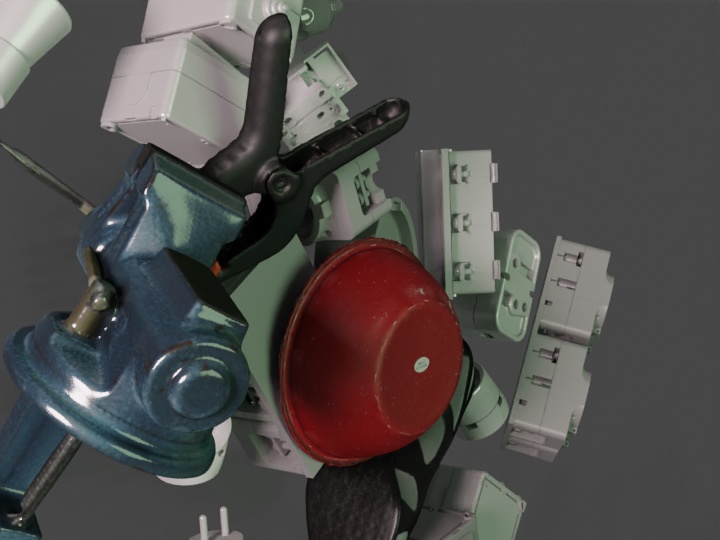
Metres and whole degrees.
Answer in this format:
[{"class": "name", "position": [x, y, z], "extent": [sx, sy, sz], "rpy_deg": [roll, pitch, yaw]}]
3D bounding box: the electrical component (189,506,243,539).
[{"class": "electrical component", "position": [-0.094, 0.199, 0.716], "extent": [0.077, 0.044, 0.079], "rpy_deg": [-11, 99, -51]}]

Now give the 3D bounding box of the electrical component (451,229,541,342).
[{"class": "electrical component", "position": [0.118, 0.013, 0.964], "extent": [0.054, 0.059, 0.095], "rpy_deg": [31, 67, -47]}]

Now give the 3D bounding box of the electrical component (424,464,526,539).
[{"class": "electrical component", "position": [0.098, 0.217, 0.945], "extent": [0.096, 0.061, 0.061], "rpy_deg": [42, 60, -44]}]

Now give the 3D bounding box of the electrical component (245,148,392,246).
[{"class": "electrical component", "position": [-0.033, -0.051, 0.748], "extent": [0.056, 0.089, 0.050], "rpy_deg": [-38, 120, -44]}]

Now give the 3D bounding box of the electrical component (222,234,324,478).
[{"class": "electrical component", "position": [-0.062, 0.055, 0.738], "extent": [0.089, 0.062, 0.150], "rpy_deg": [-51, 129, -37]}]

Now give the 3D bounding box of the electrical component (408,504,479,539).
[{"class": "electrical component", "position": [0.053, 0.228, 0.860], "extent": [0.062, 0.096, 0.061], "rpy_deg": [-21, 108, -49]}]

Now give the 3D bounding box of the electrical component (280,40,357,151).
[{"class": "electrical component", "position": [-0.041, -0.115, 0.747], "extent": [0.081, 0.063, 0.042], "rpy_deg": [-37, 129, 5]}]

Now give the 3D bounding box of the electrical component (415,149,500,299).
[{"class": "electrical component", "position": [0.082, -0.040, 0.904], "extent": [0.078, 0.063, 0.121], "rpy_deg": [-116, -157, -85]}]

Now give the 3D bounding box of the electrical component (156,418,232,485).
[{"class": "electrical component", "position": [-0.125, 0.094, 0.670], "extent": [0.079, 0.044, 0.077], "rpy_deg": [-7, 115, -28]}]

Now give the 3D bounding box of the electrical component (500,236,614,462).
[{"class": "electrical component", "position": [0.188, 0.078, 1.016], "extent": [0.105, 0.060, 0.186], "rpy_deg": [83, 24, -68]}]

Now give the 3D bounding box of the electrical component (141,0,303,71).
[{"class": "electrical component", "position": [-0.081, -0.166, 0.679], "extent": [0.062, 0.096, 0.061], "rpy_deg": [24, 70, -49]}]

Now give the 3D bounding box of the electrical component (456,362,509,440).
[{"class": "electrical component", "position": [0.096, 0.114, 0.946], "extent": [0.047, 0.055, 0.055], "rpy_deg": [57, 50, -30]}]

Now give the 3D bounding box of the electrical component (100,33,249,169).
[{"class": "electrical component", "position": [-0.104, -0.103, 0.680], "extent": [0.096, 0.062, 0.061], "rpy_deg": [26, 71, -49]}]

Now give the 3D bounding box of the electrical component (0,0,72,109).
[{"class": "electrical component", "position": [-0.193, -0.121, 0.586], "extent": [0.044, 0.044, 0.065], "rpy_deg": [48, 60, -41]}]

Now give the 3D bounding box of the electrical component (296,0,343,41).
[{"class": "electrical component", "position": [-0.035, -0.189, 0.787], "extent": [0.061, 0.035, 0.035], "rpy_deg": [-32, 115, -49]}]

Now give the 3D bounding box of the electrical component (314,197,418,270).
[{"class": "electrical component", "position": [0.000, 0.000, 0.808], "extent": [0.108, 0.060, 0.108], "rpy_deg": [-1, 90, -70]}]
